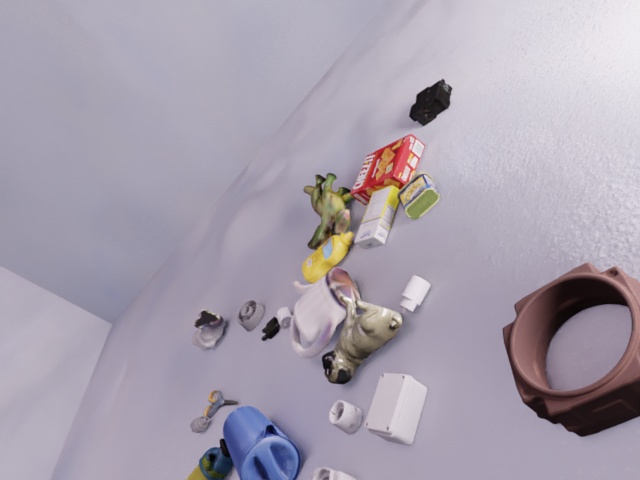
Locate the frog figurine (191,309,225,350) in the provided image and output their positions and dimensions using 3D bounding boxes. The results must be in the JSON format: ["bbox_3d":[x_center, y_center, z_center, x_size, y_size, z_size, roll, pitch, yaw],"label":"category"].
[{"bbox_3d":[-0.416,0.353,1.918,0.140,0.123,0.156,-120,32,-57],"label":"frog figurine"}]

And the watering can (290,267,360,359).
[{"bbox_3d":[-0.003,0.157,1.365,0.222,0.103,0.355,-45,25,18],"label":"watering can"}]

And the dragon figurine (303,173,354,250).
[{"bbox_3d":[0.005,-0.086,1.705,0.409,0.121,0.245,-1,64,64],"label":"dragon figurine"}]
